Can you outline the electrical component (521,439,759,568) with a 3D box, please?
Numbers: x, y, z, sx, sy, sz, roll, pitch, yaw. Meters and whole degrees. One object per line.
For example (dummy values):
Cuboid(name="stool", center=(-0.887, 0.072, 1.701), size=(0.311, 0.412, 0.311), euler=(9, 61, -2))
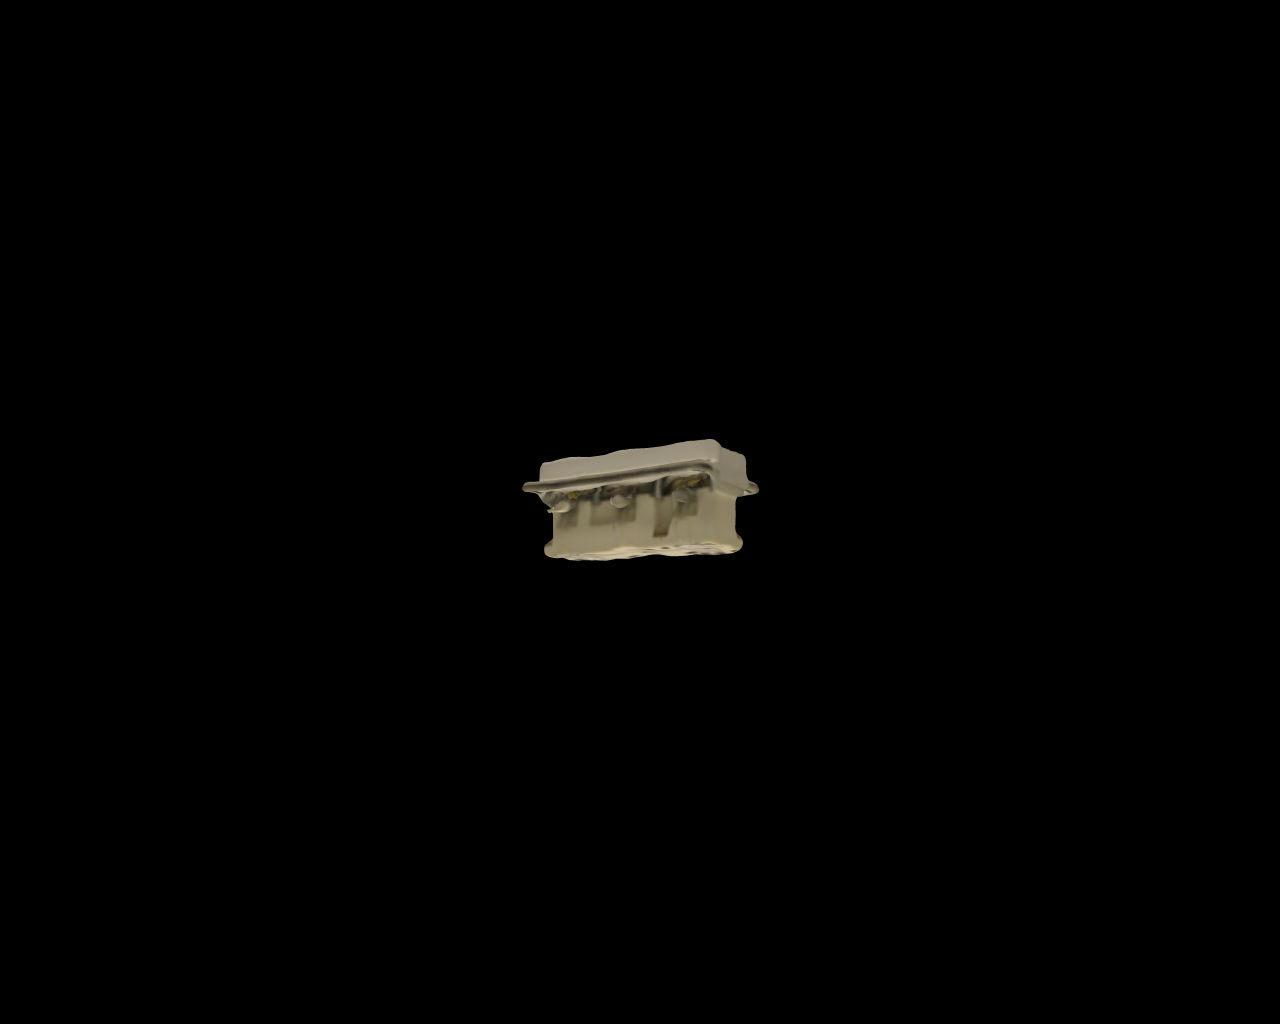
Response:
Cuboid(name="electrical component", center=(0.001, -0.003, 0.650), size=(0.121, 0.063, 0.079), euler=(-5, -11, 28))
